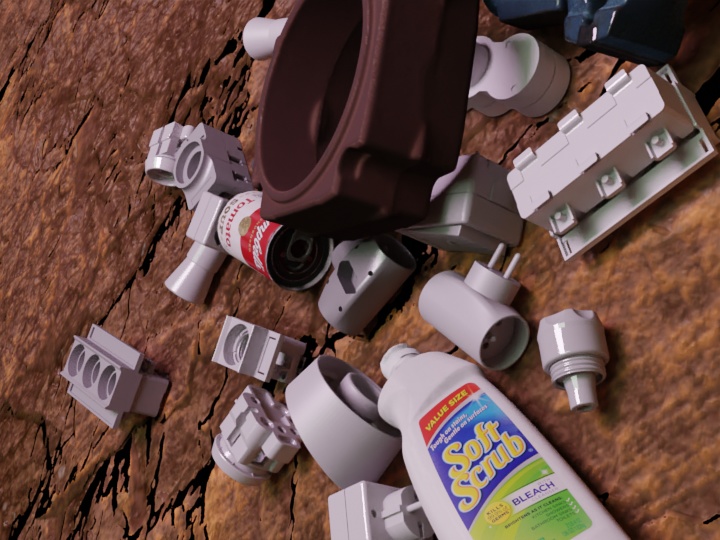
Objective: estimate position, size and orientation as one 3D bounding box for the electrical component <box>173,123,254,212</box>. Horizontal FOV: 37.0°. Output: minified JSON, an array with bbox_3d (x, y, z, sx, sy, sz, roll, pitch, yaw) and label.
[{"bbox_3d":[-0.152,-0.100,1.096,0.050,0.056,0.089,-45,44,28],"label":"electrical component"}]

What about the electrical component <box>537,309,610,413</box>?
[{"bbox_3d":[0.138,0.059,0.687,0.043,0.043,0.062,-30,53,39],"label":"electrical component"}]

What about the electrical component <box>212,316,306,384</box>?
[{"bbox_3d":[-0.086,0.071,0.932,0.081,0.064,0.042,15,85,52],"label":"electrical component"}]

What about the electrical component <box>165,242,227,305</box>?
[{"bbox_3d":[-0.160,-0.003,1.075,0.065,0.044,0.044,-58,39,6],"label":"electrical component"}]

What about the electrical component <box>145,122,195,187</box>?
[{"bbox_3d":[-0.209,-0.126,1.185,0.066,0.048,0.055,-13,57,47],"label":"electrical component"}]

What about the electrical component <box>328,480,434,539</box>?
[{"bbox_3d":[0.028,0.173,0.749,0.077,0.066,0.047,-33,51,37],"label":"electrical component"}]

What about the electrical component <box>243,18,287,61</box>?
[{"bbox_3d":[-0.082,-0.236,1.087,0.065,0.044,0.044,6,78,46],"label":"electrical component"}]

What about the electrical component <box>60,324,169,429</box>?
[{"bbox_3d":[-0.254,0.111,1.116,0.121,0.063,0.078,20,89,52],"label":"electrical component"}]

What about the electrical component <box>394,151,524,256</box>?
[{"bbox_3d":[0.069,-0.045,0.802,0.096,0.062,0.061,-3,72,49],"label":"electrical component"}]

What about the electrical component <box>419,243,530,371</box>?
[{"bbox_3d":[0.089,0.020,0.763,0.077,0.044,0.079,39,104,51],"label":"electrical component"}]

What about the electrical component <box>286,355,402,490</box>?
[{"bbox_3d":[-0.012,0.113,0.802,0.064,0.099,0.099,-50,42,13],"label":"electrical component"}]

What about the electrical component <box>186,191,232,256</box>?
[{"bbox_3d":[-0.134,-0.045,1.041,0.077,0.066,0.047,25,93,52],"label":"electrical component"}]

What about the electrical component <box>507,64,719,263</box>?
[{"bbox_3d":[0.161,-0.073,0.704,0.121,0.063,0.078,-40,46,32],"label":"electrical component"}]

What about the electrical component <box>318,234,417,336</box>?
[{"bbox_3d":[0.000,0.000,0.879,0.077,0.043,0.079,-50,41,23],"label":"electrical component"}]

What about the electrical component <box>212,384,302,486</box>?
[{"bbox_3d":[-0.089,0.144,0.909,0.057,0.058,0.078,-54,41,15],"label":"electrical component"}]

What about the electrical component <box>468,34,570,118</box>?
[{"bbox_3d":[0.086,-0.154,0.822,0.138,0.074,0.052,13,84,52],"label":"electrical component"}]
